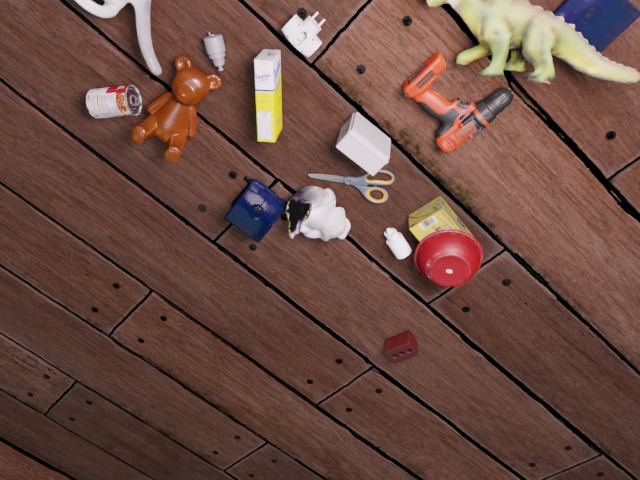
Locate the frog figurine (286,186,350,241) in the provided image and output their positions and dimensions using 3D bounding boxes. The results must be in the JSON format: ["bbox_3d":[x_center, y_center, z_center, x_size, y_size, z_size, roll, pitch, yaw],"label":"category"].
[{"bbox_3d":[0.004,-0.063,1.243,0.159,0.125,0.135,2,120,-37],"label":"frog figurine"}]

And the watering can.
[{"bbox_3d":[-0.382,-0.513,1.004,0.222,0.106,0.344,-33,111,24],"label":"watering can"}]

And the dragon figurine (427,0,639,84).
[{"bbox_3d":[0.377,-0.414,0.921,0.410,0.124,0.238,8,114,10],"label":"dragon figurine"}]
